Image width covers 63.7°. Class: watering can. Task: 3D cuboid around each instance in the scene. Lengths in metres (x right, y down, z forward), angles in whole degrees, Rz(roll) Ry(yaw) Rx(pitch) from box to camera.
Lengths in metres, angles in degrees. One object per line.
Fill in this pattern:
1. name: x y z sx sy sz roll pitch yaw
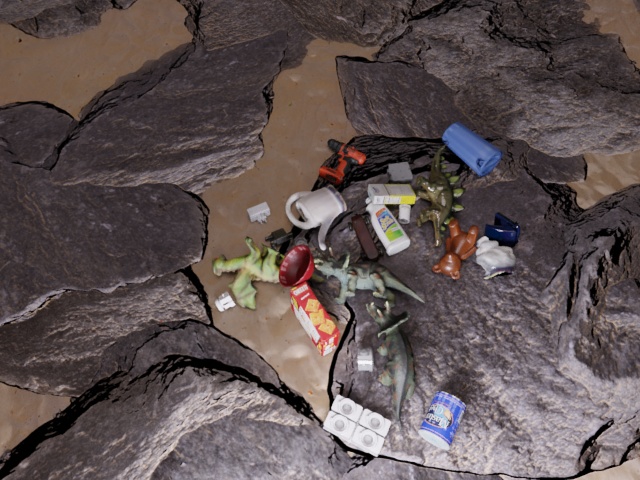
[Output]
1. watering can: 0.006 -0.100 1.989 0.226 0.101 0.354 -28 45 -14

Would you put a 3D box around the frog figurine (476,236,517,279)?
1. frog figurine: 0.645 0.054 1.906 0.137 0.121 0.162 -17 71 13

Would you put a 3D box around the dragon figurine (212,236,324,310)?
1. dragon figurine: -0.216 0.140 1.884 0.412 0.121 0.245 28 80 13
